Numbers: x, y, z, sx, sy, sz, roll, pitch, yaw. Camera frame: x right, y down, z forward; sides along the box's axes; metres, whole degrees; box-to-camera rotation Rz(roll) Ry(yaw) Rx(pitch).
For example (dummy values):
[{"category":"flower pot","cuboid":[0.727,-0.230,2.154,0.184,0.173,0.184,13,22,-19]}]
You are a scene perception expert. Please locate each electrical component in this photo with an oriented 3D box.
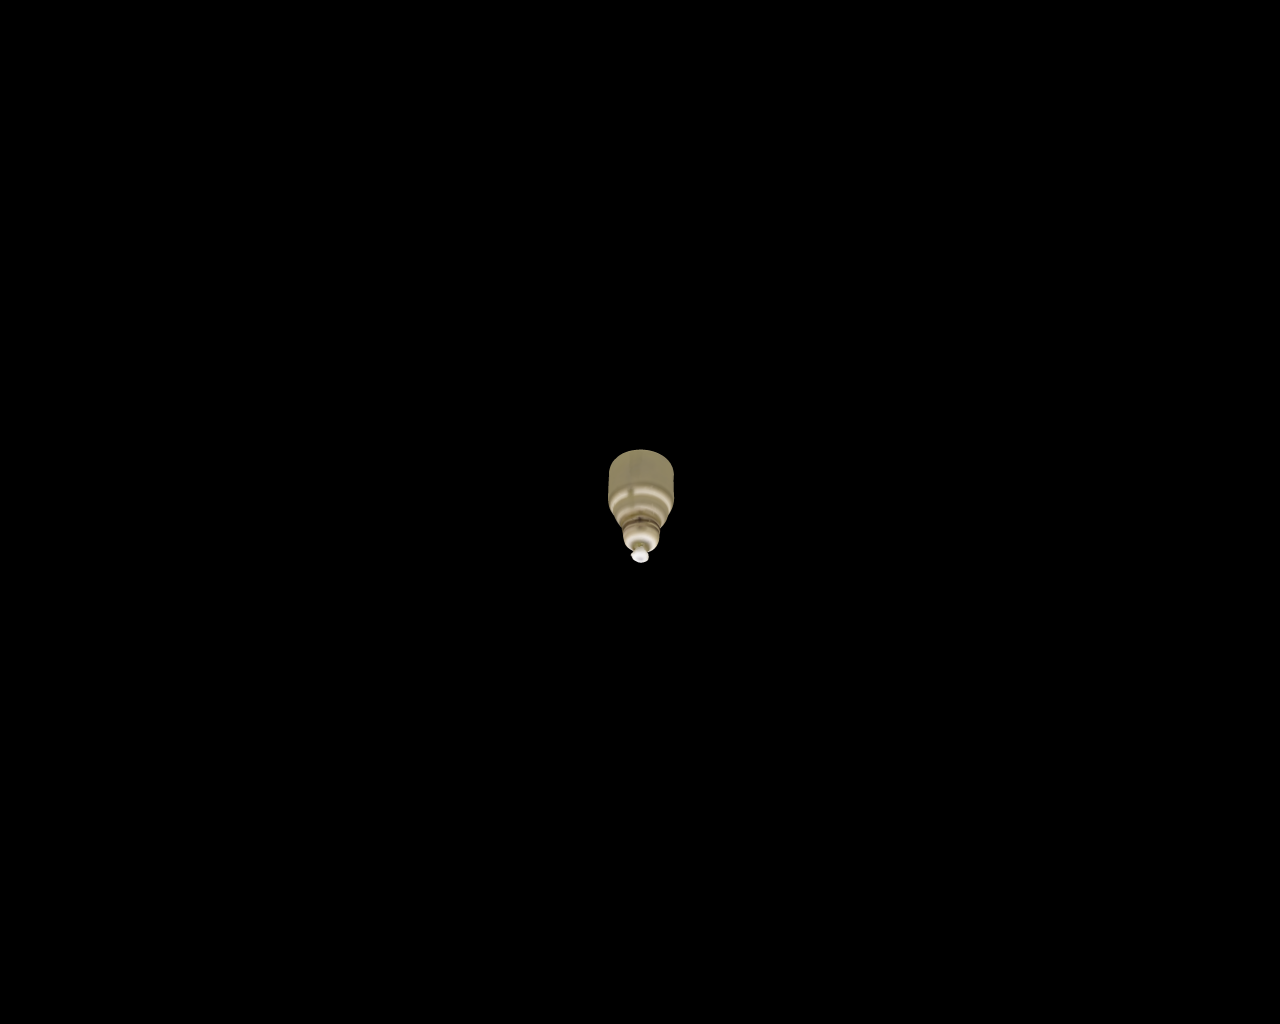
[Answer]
[{"category":"electrical component","cuboid":[0.001,-0.003,0.650,0.040,0.078,0.040,0,-40,0]}]
